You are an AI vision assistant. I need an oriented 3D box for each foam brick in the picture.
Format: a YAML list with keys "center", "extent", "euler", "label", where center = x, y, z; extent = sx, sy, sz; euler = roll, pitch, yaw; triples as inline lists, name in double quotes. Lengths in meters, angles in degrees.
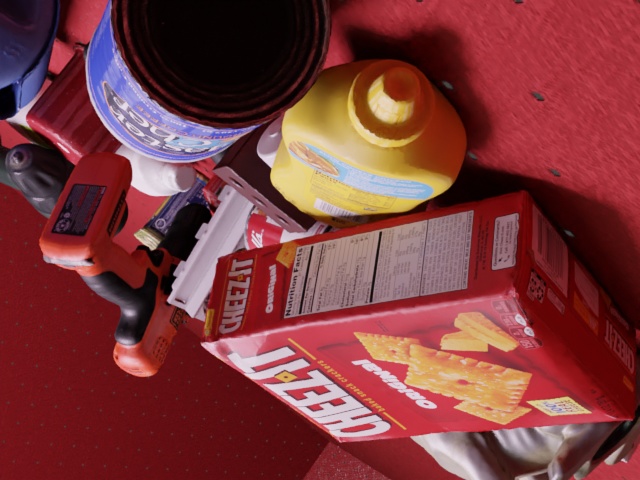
- center: [-0.029, -0.047, 0.777]
  extent: [0.078, 0.051, 0.053]
  euler: [39, 168, -14]
  label: "foam brick"

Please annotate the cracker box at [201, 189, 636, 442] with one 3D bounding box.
- center: [0.061, 0.060, 0.649]
  extent: [0.214, 0.072, 0.164]
  euler: [-12, 142, 33]
  label: "cracker box"

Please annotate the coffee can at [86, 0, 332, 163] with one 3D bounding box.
- center: [-0.063, -0.098, 0.547]
  extent: [0.102, 0.102, 0.140]
  euler: [39, 168, -12]
  label: "coffee can"

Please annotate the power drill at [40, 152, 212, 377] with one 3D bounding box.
- center: [-0.163, 0.006, 0.960]
  extent: [0.057, 0.184, 0.187]
  euler: [2, 147, 24]
  label: "power drill"

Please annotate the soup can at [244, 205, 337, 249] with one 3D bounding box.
- center: [-0.006, 0.001, 0.861]
  extent: [0.102, 0.068, 0.068]
  euler: [20, 161, 51]
  label: "soup can"

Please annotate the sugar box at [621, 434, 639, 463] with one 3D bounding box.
- center: [0.179, 0.127, 0.876]
  extent: [0.093, 0.048, 0.176]
  euler: [40, 169, -14]
  label: "sugar box"

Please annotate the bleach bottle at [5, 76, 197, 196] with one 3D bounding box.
- center: [-0.220, -0.102, 1.093]
  extent: [0.251, 0.068, 0.102]
  euler: [23, 165, 40]
  label: "bleach bottle"

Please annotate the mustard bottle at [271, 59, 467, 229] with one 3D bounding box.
- center: [0.027, -0.051, 0.573]
  extent: [0.096, 0.058, 0.192]
  euler: [20, 168, -1]
  label: "mustard bottle"

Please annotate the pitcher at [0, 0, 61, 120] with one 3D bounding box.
- center: [-0.277, -0.175, 0.850]
  extent: [0.145, 0.149, 0.243]
  euler: [23, 175, -12]
  label: "pitcher"

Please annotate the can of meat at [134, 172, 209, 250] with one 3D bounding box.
- center: [-0.146, -0.024, 1.127]
  extent: [0.057, 0.084, 0.102]
  euler: [38, 168, -10]
  label: "can of meat"

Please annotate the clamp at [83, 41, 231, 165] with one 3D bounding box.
- center: [-0.122, -0.125, 0.777]
  extent: [0.164, 0.036, 0.210]
  euler: [37, 169, 8]
  label: "clamp"

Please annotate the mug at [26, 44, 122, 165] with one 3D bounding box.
- center: [-0.213, -0.115, 0.966]
  extent: [0.093, 0.081, 0.117]
  euler: [42, 167, -25]
  label: "mug"

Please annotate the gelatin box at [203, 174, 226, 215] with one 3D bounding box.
- center: [-0.075, -0.027, 1.043]
  extent: [0.073, 0.030, 0.089]
  euler: [35, 168, 8]
  label: "gelatin box"
